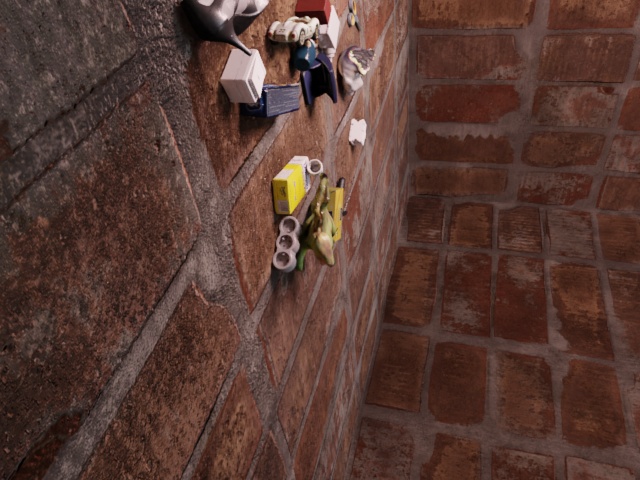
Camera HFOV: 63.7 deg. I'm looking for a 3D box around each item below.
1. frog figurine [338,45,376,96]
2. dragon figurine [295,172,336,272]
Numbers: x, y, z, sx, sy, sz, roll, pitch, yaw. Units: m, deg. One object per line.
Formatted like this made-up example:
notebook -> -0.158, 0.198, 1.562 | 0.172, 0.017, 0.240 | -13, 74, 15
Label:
frog figurine -> 0.104, -0.572, 1.741 | 0.157, 0.122, 0.140 | 142, -44, -59
dragon figurine -> 0.004, -0.069, 1.371 | 0.421, 0.122, 0.237 | -92, -168, -46
